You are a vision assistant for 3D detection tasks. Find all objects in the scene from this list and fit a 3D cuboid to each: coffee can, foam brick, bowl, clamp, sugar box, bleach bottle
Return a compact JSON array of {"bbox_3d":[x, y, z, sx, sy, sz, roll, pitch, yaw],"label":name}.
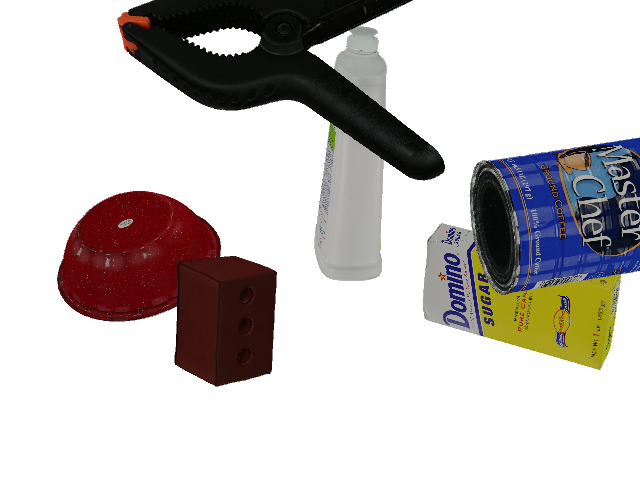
[{"bbox_3d":[0.196,-0.020,0.806,0.140,0.103,0.103,-9,1,-8],"label":"coffee can"},{"bbox_3d":[-0.067,0.055,0.755,0.052,0.078,0.051,-8,17,-40],"label":"foam brick"},{"bbox_3d":[-0.179,0.002,1.016,0.162,0.055,0.162,-6,41,5],"label":"bowl"},{"bbox_3d":[-0.017,-0.108,0.639,0.210,0.164,0.036,0,-30,0],"label":"clamp"},{"bbox_3d":[0.184,0.051,0.992,0.176,0.093,0.048,13,33,22],"label":"sugar box"},{"bbox_3d":[0.035,-0.090,1.092,0.068,0.251,0.102,-1,28,-9],"label":"bleach bottle"}]
